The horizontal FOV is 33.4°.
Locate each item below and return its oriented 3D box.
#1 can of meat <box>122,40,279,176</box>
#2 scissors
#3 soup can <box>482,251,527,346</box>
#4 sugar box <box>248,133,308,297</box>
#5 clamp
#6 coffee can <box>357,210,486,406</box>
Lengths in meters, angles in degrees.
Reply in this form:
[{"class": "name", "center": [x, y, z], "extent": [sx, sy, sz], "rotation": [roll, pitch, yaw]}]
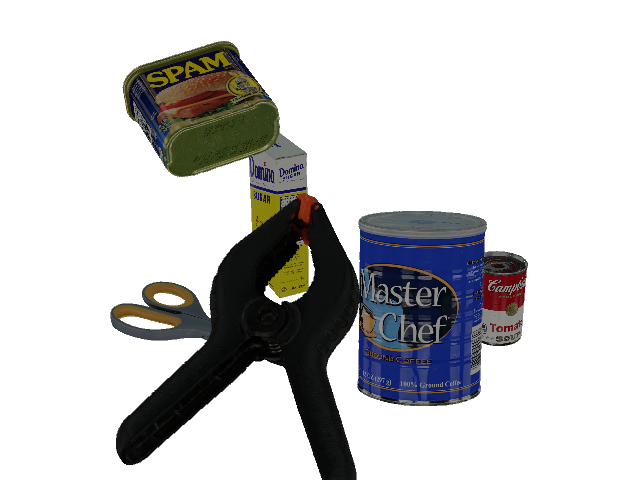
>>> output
[{"class": "can of meat", "center": [-0.093, -0.103, 0.844], "extent": [0.102, 0.057, 0.084], "rotation": [-21, 51, -18]}, {"class": "scissors", "center": [-0.097, 0.078, 1.017], "extent": [0.202, 0.016, 0.096], "rotation": [8, 30, 2]}, {"class": "soup can", "center": [0.223, 0.073, 1.346], "extent": [0.068, 0.102, 0.068], "rotation": [0, 23, 0]}, {"class": "sugar box", "center": [-0.050, -0.031, 1.259], "extent": [0.048, 0.176, 0.093], "rotation": [-13, 26, -20]}, {"class": "clamp", "center": [-0.017, 0.055, 0.547], "extent": [0.120, 0.171, 0.039], "rotation": [20, -26, 12]}, {"class": "coffee can", "center": [0.081, 0.052, 0.868], "extent": [0.103, 0.140, 0.103], "rotation": [0, 10, 0]}]
